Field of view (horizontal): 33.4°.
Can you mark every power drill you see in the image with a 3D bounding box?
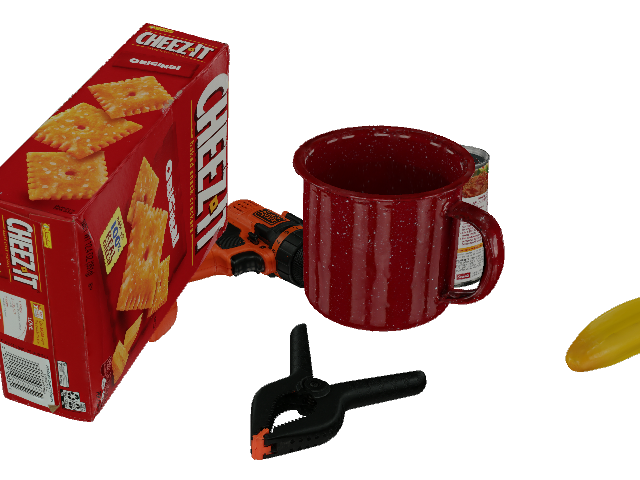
[{"bbox_3d":[-0.084,0.028,0.938,0.187,0.057,0.185,-18,27,-31],"label":"power drill"}]

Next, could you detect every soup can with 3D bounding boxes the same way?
[{"bbox_3d":[0.102,-0.021,0.868,0.068,0.102,0.068,-2,21,1],"label":"soup can"}]

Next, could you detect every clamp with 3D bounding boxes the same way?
[{"bbox_3d":[0.004,0.160,1.085,0.165,0.036,0.209,15,30,21],"label":"clamp"}]

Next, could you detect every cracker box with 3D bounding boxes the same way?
[{"bbox_3d":[-0.127,-0.016,0.683,0.072,0.164,0.213,16,40,12],"label":"cracker box"}]

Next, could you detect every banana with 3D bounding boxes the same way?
[{"bbox_3d":[0.267,0.061,0.759,0.198,0.037,0.069,-2,33,-1],"label":"banana"}]

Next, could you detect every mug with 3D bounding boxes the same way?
[{"bbox_3d":[0.042,-0.003,0.556,0.117,0.081,0.093,18,32,29],"label":"mug"}]
